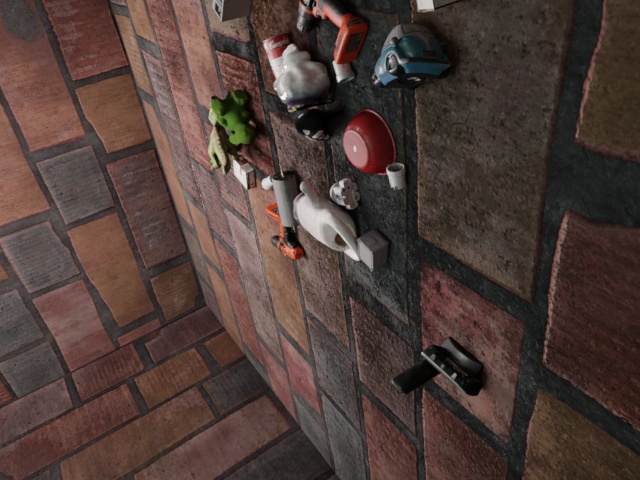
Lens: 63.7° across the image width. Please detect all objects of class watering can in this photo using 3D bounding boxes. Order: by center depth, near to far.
[{"bbox_3d":[0.004,-0.069,1.376,0.227,0.104,0.341,36,168,50],"label":"watering can"}]

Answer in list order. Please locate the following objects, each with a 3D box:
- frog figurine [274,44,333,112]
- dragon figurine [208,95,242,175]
[{"bbox_3d":[-0.047,-0.397,1.235,0.137,0.124,0.159,-10,97,31],"label":"frog figurine"},{"bbox_3d":[-0.360,-0.384,1.818,0.416,0.122,0.239,-126,23,-67],"label":"dragon figurine"}]
